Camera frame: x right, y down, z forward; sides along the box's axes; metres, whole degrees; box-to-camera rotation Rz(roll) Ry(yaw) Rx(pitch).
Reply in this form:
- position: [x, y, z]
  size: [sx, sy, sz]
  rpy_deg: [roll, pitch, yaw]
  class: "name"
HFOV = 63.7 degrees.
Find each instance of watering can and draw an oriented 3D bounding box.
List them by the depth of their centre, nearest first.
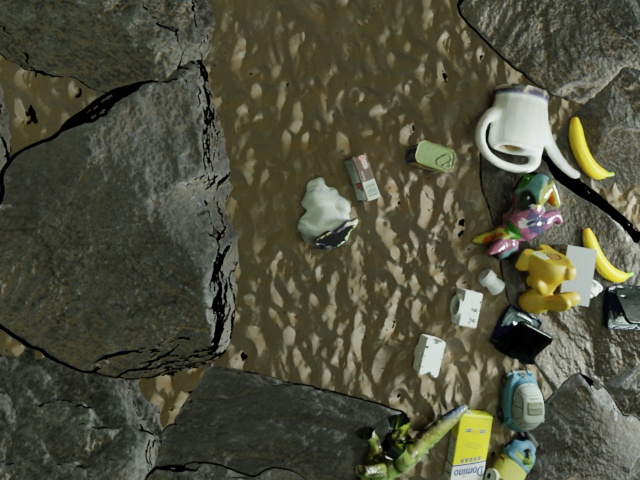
- position: [0.542, -0.277, 1.324]
  size: [0.347, 0.104, 0.225]
  rpy_deg: [8, 88, -23]
  class: "watering can"

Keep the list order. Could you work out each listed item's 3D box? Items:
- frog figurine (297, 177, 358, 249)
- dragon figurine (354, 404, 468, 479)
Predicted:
- position: [0.004, -0.062, 1.230]
  size: [0.137, 0.120, 0.162]
  rpy_deg: [-33, 61, 0]
  class: "frog figurine"
- position: [0.203, 0.575, 1.273]
  size: [0.411, 0.124, 0.239]
  rpy_deg: [-18, 110, -8]
  class: "dragon figurine"
